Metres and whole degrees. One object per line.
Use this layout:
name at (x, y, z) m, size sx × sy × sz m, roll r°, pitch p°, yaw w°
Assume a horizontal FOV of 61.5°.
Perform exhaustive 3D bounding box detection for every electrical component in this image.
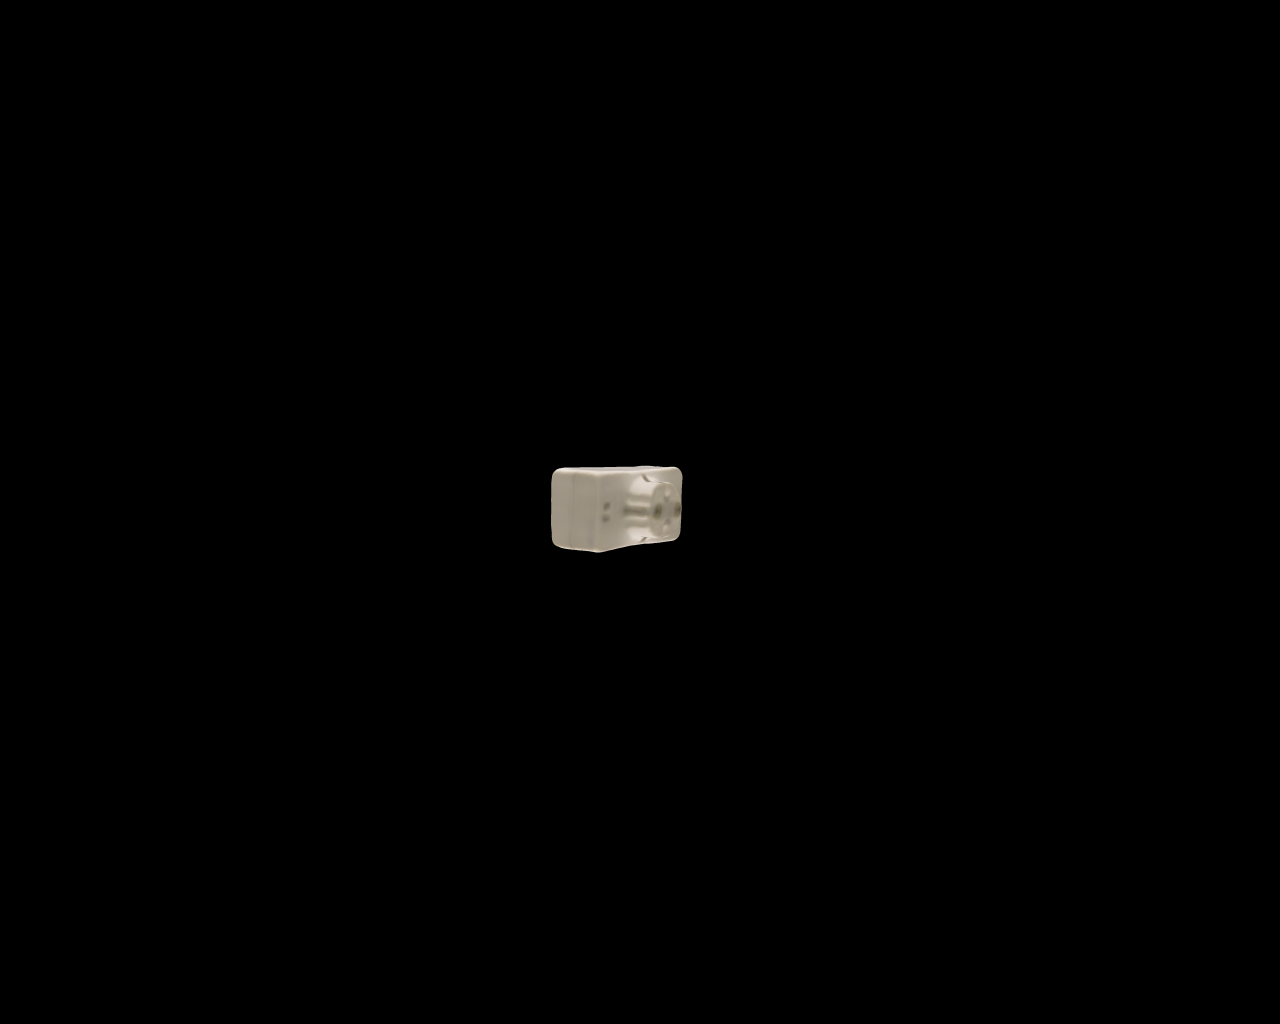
electrical component at (0.001, -0.003, 0.650) m, size 0.076 × 0.047 × 0.083 m, roll 4°, pitch 6°, yaw 39°
